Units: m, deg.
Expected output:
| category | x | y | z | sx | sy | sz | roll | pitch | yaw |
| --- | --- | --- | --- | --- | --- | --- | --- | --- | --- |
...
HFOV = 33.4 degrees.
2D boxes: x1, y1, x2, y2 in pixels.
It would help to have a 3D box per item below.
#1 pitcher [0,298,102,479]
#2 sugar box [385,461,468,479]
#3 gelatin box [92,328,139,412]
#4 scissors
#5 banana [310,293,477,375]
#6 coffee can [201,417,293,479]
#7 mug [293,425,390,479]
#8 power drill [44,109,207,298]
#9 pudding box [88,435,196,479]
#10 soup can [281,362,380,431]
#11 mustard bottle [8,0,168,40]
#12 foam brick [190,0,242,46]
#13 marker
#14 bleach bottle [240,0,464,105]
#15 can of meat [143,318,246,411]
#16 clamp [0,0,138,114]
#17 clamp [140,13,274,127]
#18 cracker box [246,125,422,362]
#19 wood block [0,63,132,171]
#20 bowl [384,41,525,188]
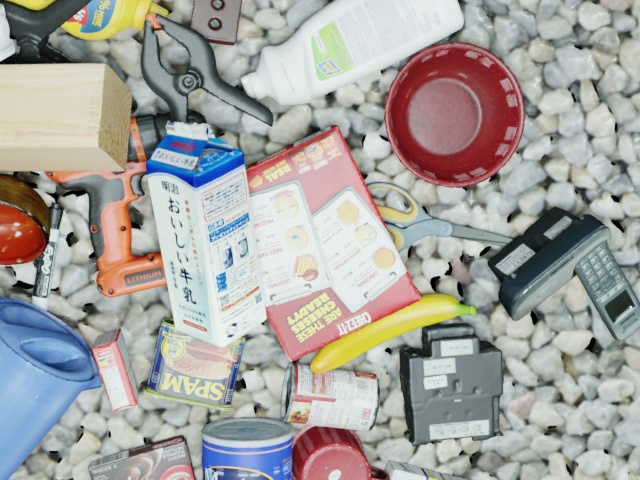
| category | x | y | z | sx | sy | sz | roll | pitch | yaw |
| --- | --- | --- | --- | --- | --- | --- | --- | --- | --- |
| pitcher | -0.361 | 0.185 | 1.118 | 0.149 | 0.145 | 0.243 | 40 | 101 | 12 |
| sugar box | 0.154 | 0.327 | 1.257 | 0.176 | 0.048 | 0.093 | 14 | 93 | -10 |
| gelatin box | -0.223 | 0.141 | 1.167 | 0.030 | 0.089 | 0.073 | -17 | 97 | -6 |
| scissors | 0.128 | 0.001 | 1.239 | 0.201 | 0.016 | 0.096 | 27 | 93 | -9 |
| banana | 0.076 | 0.100 | 1.214 | 0.197 | 0.070 | 0.037 | -22 | 96 | -5 |
| coffee can | -0.081 | 0.279 | 1.191 | 0.102 | 0.103 | 0.140 | 0 | 95 | -8 |
| mug | 0.023 | 0.263 | 1.215 | 0.117 | 0.081 | 0.093 | 18 | 92 | -9 |
| power drill | -0.197 | -0.041 | 1.172 | 0.184 | 0.057 | 0.187 | -14 | 94 | -4 |
| pudding box | -0.196 | 0.280 | 1.208 | 0.113 | 0.039 | 0.090 | -15 | 98 | -6 |
| soup can | 0.011 | 0.179 | 1.213 | 0.102 | 0.068 | 0.068 | 8 | 94 | -9 |
| mustard bottle | -0.256 | -0.266 | 1.139 | 0.191 | 0.058 | 0.096 | 16 | 111 | -10 |
| foam brick | -0.113 | -0.255 | 1.165 | 0.053 | 0.051 | 0.078 | 7 | 94 | -8 |
| marker | -0.302 | 0.019 | 1.180 | 0.020 | 0.020 | 0.121 | 10 | 94 | -9 |
| bleach bottle | 0.027 | -0.226 | 1.182 | 0.251 | 0.068 | 0.102 | -25 | 97 | -3 |
| can of meat | -0.139 | 0.138 | 1.196 | 0.102 | 0.057 | 0.084 | 13 | 91 | -9 |
| clamp | -0.296 | -0.216 | 1.121 | 0.210 | 0.036 | 0.165 | 8 | 128 | 3 |
| clamp | -0.127 | -0.166 | 1.131 | 0.120 | 0.039 | 0.171 | -23 | 100 | -10 |
| cracker box | -0.008 | 0.001 | 1.186 | 0.164 | 0.072 | 0.213 | -26 | 99 | 4 |
| wood block | -0.307 | -0.125 | 1.096 | 0.206 | 0.091 | 0.090 | 1 | 78 | 9 |
| bowl | 0.147 | -0.140 | 1.208 | 0.162 | 0.055 | 0.162 | -1 | 95 | -8 |
